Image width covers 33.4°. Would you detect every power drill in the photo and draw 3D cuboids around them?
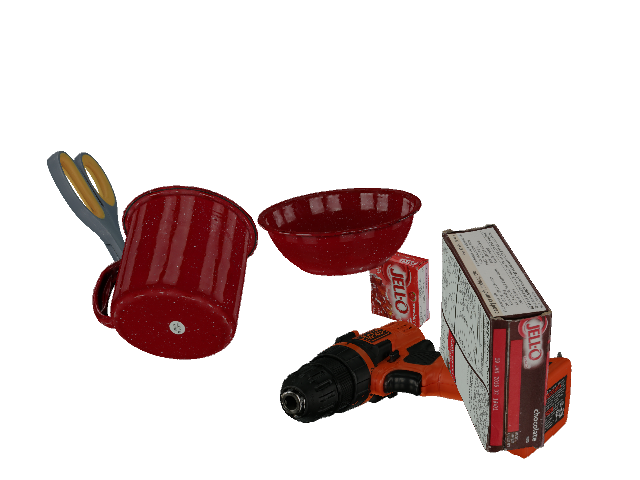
[{"bbox_3d":[0.084,0.113,0.822,0.188,0.057,0.184,11,17,32],"label":"power drill"}]

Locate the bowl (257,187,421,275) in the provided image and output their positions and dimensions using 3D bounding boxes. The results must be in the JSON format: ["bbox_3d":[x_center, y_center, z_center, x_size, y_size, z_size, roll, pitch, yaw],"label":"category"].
[{"bbox_3d":[0.021,-0.006,1.049,0.162,0.055,0.162,-7,16,2],"label":"bowl"}]

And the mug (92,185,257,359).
[{"bbox_3d":[-0.102,0.027,0.706,0.117,0.081,0.093,-13,-42,22],"label":"mug"}]

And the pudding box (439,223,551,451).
[{"bbox_3d":[0.100,0.054,0.625,0.039,0.090,0.113,-6,27,-8],"label":"pudding box"}]

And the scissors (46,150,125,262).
[{"bbox_3d":[-0.177,0.001,0.952,0.016,0.201,0.096,-27,22,12],"label":"scissors"}]

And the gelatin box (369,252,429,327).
[{"bbox_3d":[0.099,0.059,1.351,0.073,0.089,0.030,15,33,33],"label":"gelatin box"}]
